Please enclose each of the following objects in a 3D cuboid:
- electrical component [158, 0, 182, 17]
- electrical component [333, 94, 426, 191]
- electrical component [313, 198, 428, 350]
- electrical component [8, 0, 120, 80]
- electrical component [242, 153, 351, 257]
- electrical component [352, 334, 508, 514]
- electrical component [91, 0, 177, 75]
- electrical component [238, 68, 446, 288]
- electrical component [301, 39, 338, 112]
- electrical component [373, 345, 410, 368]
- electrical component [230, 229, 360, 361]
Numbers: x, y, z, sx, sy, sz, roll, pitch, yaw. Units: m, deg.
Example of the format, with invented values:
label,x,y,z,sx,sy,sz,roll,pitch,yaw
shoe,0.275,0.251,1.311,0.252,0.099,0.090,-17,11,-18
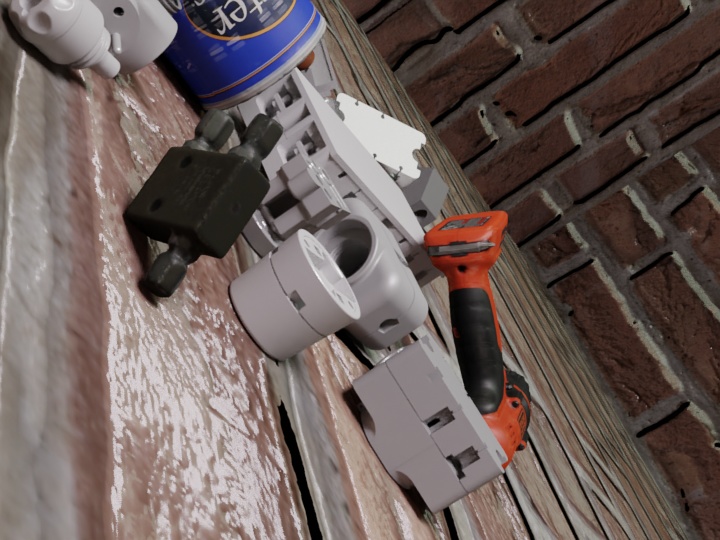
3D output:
label,x,y,z,sx,sy,sz,roll,pitch,yaw
electrical component,-0.125,-0.161,0.632,0.043,0.062,0.043,54,11,-15
electrical component,0.003,-0.104,0.938,0.089,0.056,0.050,24,58,-21
electrical component,0.000,0.000,0.743,0.059,0.054,0.095,44,16,-50
electrical component,-0.137,-0.112,0.513,0.061,0.035,0.035,47,14,-56
electrical component,-0.043,-0.037,0.654,0.048,0.055,0.066,59,11,12
electrical component,0.039,0.092,0.636,0.089,0.056,0.050,58,10,5
electrical component,-0.136,-0.138,0.567,0.077,0.043,0.079,49,12,-36
electrical component,-0.015,-0.058,0.833,0.186,0.060,0.105,44,16,-50
electrical component,-0.060,-0.152,0.899,0.121,0.079,0.063,-104,180,-61
electrical component,0.037,0.082,0.694,0.062,0.048,0.048,61,9,-14
electrical component,-0.035,0.014,0.559,0.055,0.047,0.055,54,11,-15
